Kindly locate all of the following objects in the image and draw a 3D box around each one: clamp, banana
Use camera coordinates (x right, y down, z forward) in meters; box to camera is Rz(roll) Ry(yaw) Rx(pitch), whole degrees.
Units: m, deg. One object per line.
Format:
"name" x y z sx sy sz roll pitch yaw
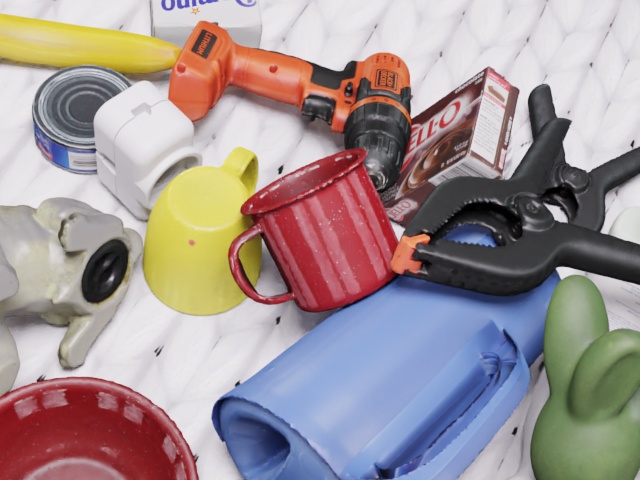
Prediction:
"clamp" 0.211 -0.044 0.866 0.120 0.039 0.171 17 63 8
"banana" -0.210 -0.157 0.856 0.197 0.070 0.037 6 101 -12
"clamp" 0.143 -0.004 0.698 0.209 0.036 0.165 -19 55 -33

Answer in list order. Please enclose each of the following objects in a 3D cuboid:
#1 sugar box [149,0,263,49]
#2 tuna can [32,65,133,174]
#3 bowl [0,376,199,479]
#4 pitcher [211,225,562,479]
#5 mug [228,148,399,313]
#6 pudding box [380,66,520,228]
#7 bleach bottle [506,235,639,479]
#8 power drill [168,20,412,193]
"sugar box" -0.105 -0.241 0.933 0.093 0.048 0.176 -3 58 -11
"tuna can" -0.182 -0.096 0.838 0.086 0.034 0.086 4 58 -7
"bowl" -0.156 0.170 0.666 0.162 0.055 0.162 4 58 -6
"pitcher" 0.063 0.089 0.701 0.149 0.145 0.242 38 57 21
"mug" -0.005 0.001 0.709 0.117 0.093 0.081 -29 104 -16
"pudding box" 0.098 -0.069 0.820 0.039 0.114 0.090 32 54 -23
"bleach bottle" 0.188 0.118 0.749 0.102 0.068 0.250 32 61 9
"power drill" -0.020 -0.106 0.829 0.187 0.057 0.184 13 32 -1
